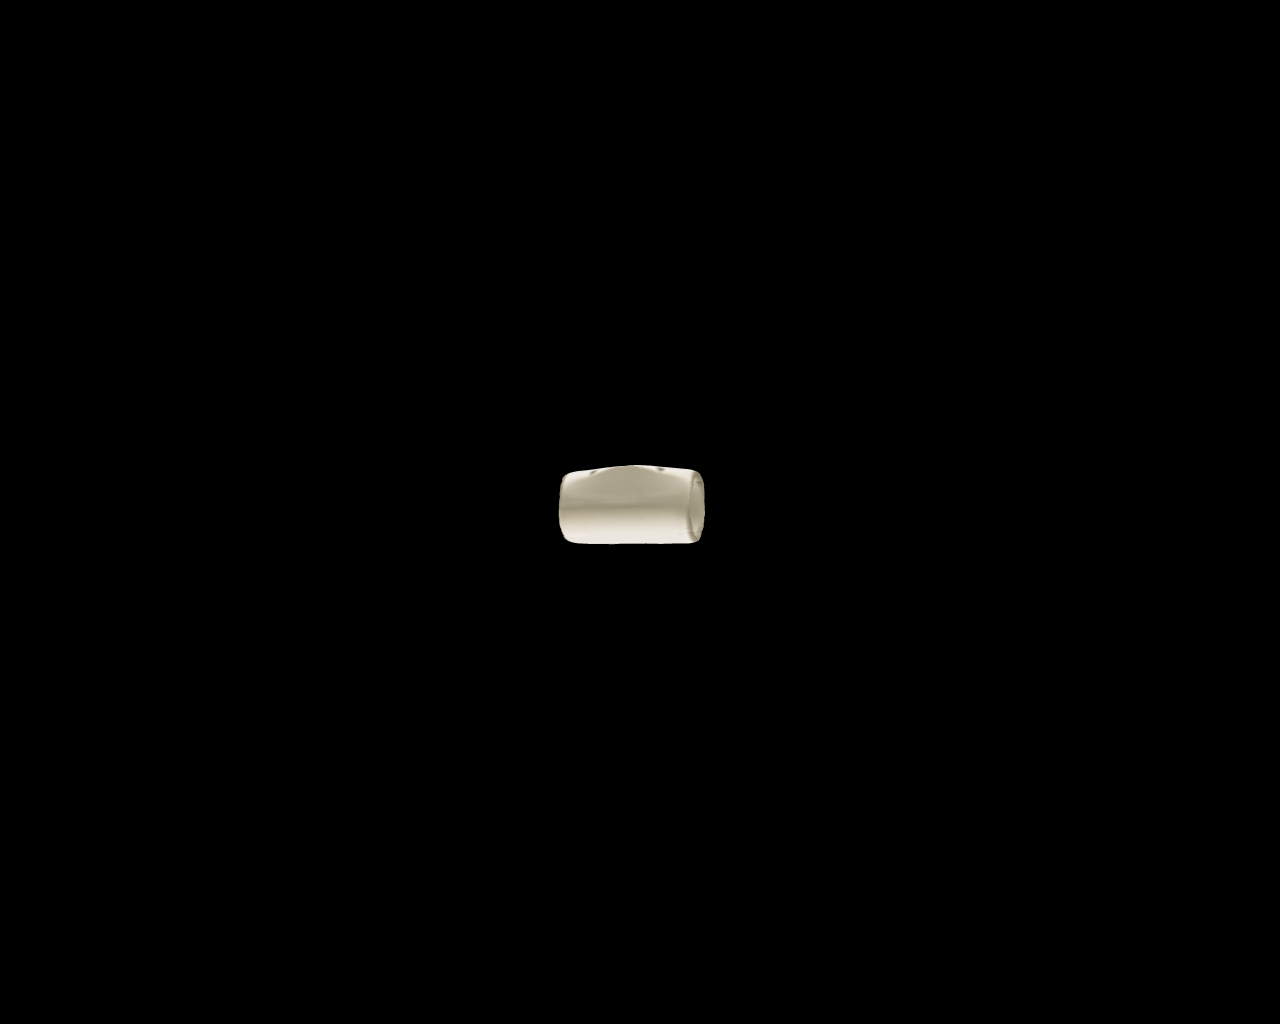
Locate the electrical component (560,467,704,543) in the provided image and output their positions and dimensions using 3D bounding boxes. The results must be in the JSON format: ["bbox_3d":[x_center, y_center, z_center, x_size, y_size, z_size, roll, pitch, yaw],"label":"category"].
[{"bbox_3d":[0.001,-0.003,0.650,0.077,0.043,0.079,-1,-3,15],"label":"electrical component"}]
